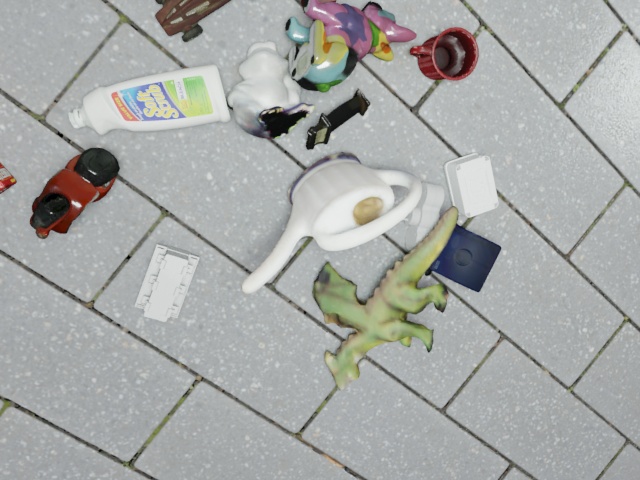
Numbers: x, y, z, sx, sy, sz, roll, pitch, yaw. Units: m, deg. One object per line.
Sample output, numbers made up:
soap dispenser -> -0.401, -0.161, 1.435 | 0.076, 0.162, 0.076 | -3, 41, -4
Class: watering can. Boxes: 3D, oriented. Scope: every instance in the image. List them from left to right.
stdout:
watering can -> 0.003, -0.045, 0.891 | 0.349, 0.228, 0.102 | -26, 125, -7

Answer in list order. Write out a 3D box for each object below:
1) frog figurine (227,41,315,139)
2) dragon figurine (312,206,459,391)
frog figurine -> -0.099, -0.261, 0.896 | 0.138, 0.120, 0.161 | -22, 71, -21
dragon figurine -> 0.107, 0.108, 1.004 | 0.242, 0.123, 0.406 | 10, 103, -7
